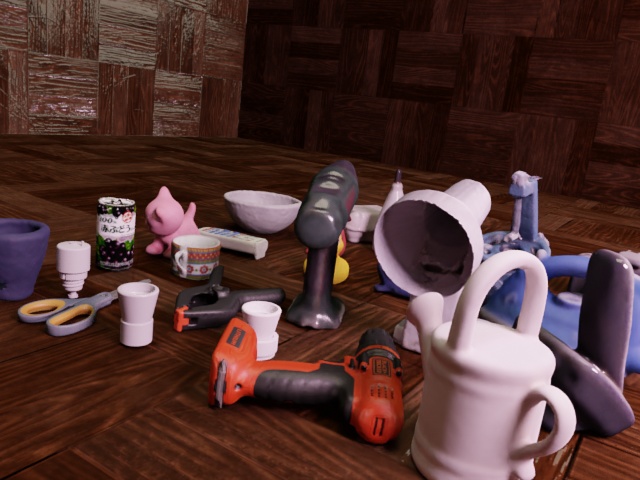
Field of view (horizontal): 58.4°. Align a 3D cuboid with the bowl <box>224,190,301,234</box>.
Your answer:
[{"bbox_3d":[-0.125,-0.055,1.224,0.167,0.075,0.167,7,14,-1],"label":"bowl"}]

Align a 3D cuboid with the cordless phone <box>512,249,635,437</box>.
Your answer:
[{"bbox_3d":[0.265,0.091,0.594,0.094,0.185,0.147,3,14,-15],"label":"cordless phone"}]

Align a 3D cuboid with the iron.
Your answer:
[{"bbox_3d":[0.333,0.081,0.761,0.119,0.141,0.257,-6,19,-42],"label":"iron"}]

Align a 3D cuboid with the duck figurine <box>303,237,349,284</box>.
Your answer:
[{"bbox_3d":[0.014,0.020,0.966,0.077,0.086,0.104,7,14,1],"label":"duck figurine"}]

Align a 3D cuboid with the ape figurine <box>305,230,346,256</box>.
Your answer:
[{"bbox_3d":[0.017,-0.014,1.092,0.076,0.092,0.077,1,15,-23],"label":"ape figurine"}]

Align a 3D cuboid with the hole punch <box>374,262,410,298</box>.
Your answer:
[{"bbox_3d":[0.149,0.042,0.931,0.100,0.091,0.109,15,16,29],"label":"hole punch"}]

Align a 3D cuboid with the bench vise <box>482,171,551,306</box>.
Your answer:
[{"bbox_3d":[0.323,-0.008,0.951,0.121,0.220,0.208,12,15,21],"label":"bench vise"}]

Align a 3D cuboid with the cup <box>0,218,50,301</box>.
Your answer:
[{"bbox_3d":[-0.398,0.028,0.708,0.118,0.095,0.091,-7,20,-44],"label":"cup"}]

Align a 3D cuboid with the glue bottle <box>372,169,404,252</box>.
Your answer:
[{"bbox_3d":[0.150,-0.059,1.169,0.037,0.173,0.078,19,19,41],"label":"glue bottle"}]

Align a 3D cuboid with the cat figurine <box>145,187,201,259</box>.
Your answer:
[{"bbox_3d":[-0.252,-0.033,0.979,0.067,0.118,0.128,13,15,23],"label":"cat figurine"}]

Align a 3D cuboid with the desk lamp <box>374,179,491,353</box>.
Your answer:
[{"bbox_3d":[0.150,0.034,0.707,0.117,0.213,0.204,15,16,28],"label":"desk lamp"}]

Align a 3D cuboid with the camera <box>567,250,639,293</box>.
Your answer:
[{"bbox_3d":[0.494,0.070,0.971,0.142,0.101,0.137,17,17,34],"label":"camera"}]

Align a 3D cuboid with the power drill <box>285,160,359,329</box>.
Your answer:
[{"bbox_3d":[0.007,0.003,0.775,0.075,0.208,0.230,8,14,6],"label":"power drill"}]

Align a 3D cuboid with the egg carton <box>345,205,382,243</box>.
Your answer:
[{"bbox_3d":[0.106,-0.036,1.274,0.151,0.069,0.107,-2,16,-31],"label":"egg carton"}]

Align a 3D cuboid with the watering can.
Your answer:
[{"bbox_3d":[0.133,0.100,0.475,0.172,0.194,0.101,17,17,36],"label":"watering can"}]
